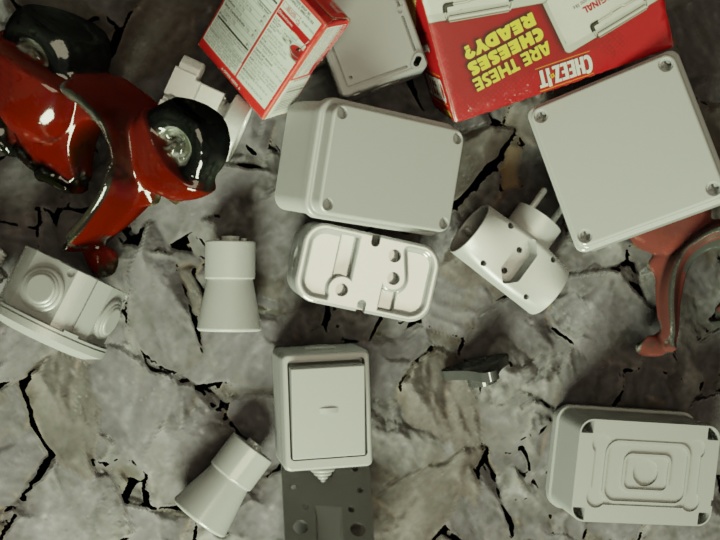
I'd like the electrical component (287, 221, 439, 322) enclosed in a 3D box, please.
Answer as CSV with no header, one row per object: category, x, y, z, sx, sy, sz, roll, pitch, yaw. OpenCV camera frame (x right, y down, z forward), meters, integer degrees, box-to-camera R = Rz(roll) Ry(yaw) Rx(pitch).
electrical component,0.000,0.000,0.748,0.095,0.059,0.053,12,92,-12

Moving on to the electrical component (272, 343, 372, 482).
electrical component,-0.026,0.101,0.747,0.062,0.061,0.096,-2,91,-11

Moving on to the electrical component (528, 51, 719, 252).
electrical component,0.188,-0.080,0.750,0.109,0.056,0.108,-21,82,19

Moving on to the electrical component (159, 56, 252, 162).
electrical component,-0.106,-0.103,0.727,0.055,0.048,0.066,24,89,-5

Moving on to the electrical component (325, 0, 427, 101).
electrical component,0.000,-0.169,0.733,0.062,0.061,0.096,-20,94,0

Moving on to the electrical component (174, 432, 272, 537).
electrical component,-0.093,0.147,0.751,0.044,0.044,0.065,39,82,-12

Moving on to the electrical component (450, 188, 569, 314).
electrical component,0.118,-0.022,0.778,0.077,0.043,0.079,37,86,-12

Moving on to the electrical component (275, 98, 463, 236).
electrical component,0.008,-0.069,0.727,0.113,0.057,0.078,7,93,-34

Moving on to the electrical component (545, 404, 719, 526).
electrical component,0.200,0.144,0.800,0.113,0.057,0.078,5,93,-12

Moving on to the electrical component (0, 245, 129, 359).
electrical component,-0.195,0.022,0.701,0.080,0.080,0.051,27,84,-12

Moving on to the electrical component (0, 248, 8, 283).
electrical component,-0.265,0.015,0.704,0.081,0.043,0.043,-45,101,-5

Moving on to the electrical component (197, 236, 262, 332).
electrical component,-0.090,0.009,0.741,0.044,0.044,0.065,1,89,-11
